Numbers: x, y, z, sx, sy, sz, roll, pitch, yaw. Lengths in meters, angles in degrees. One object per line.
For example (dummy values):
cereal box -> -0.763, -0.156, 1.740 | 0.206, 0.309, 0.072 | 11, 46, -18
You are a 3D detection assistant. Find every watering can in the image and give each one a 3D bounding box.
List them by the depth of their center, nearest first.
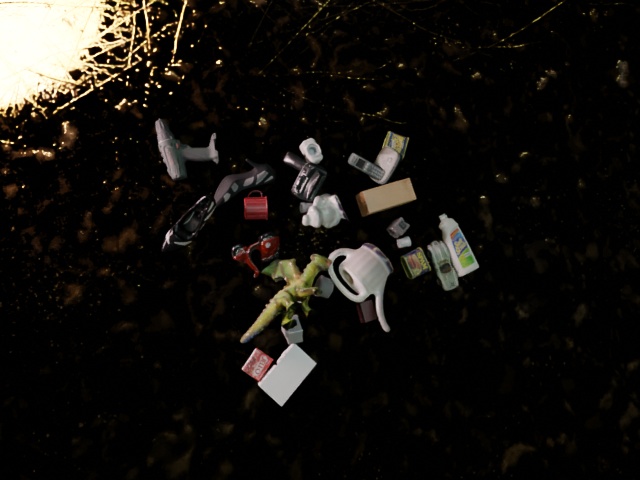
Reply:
watering can -> 0.186, 0.154, 1.910 | 0.227, 0.349, 0.102 | -40, -9, -24

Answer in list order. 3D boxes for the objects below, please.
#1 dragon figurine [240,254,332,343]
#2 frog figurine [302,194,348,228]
dragon figurine -> -0.131, 0.177, 1.827 | 0.411, 0.248, 0.119 | -26, -40, -7
frog figurine -> 0.006, -0.097, 1.928 | 0.160, 0.134, 0.125 | -27, 42, -3
